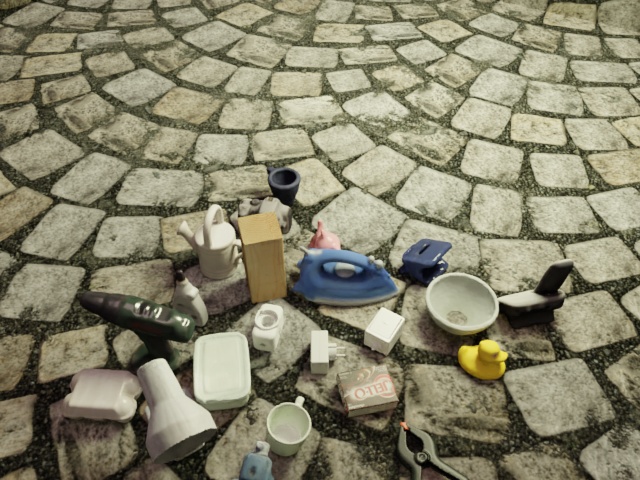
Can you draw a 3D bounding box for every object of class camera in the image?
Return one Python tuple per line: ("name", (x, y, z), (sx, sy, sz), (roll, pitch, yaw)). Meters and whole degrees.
("camera", (-0.155, -0.043, 1.501), (0.143, 0.101, 0.137), (8, 47, 7))

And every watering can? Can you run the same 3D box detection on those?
("watering can", (-0.263, -0.002, 1.395), (0.173, 0.194, 0.101), (-4, 46, -5))

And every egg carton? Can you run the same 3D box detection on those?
("egg carton", (-0.442, 0.319, 1.171), (0.150, 0.069, 0.107), (2, 46, 2))

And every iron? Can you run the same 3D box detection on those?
("iron", (0.066, 0.073, 1.363), (0.258, 0.141, 0.118), (4, 46, 3))

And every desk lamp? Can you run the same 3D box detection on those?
("desk lamp", (-0.274, 0.330, 1.063), (0.118, 0.214, 0.202), (-23, 51, -21))

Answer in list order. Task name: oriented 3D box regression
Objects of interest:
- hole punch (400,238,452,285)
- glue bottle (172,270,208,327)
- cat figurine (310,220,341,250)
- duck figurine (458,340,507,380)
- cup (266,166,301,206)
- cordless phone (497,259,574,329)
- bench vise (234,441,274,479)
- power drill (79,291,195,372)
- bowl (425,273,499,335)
("hole punch", (0.263, 0.042, 1.430), (0.100, 0.091, 0.109), (32, 54, 27))
("glue bottle", (-0.299, 0.127, 1.286), (0.078, 0.173, 0.037), (14, 48, 13))
("cat figurine", (0.013, 0.005, 1.445), (0.067, 0.118, 0.127), (-9, 47, -9))
("duck figurine", (0.354, 0.248, 1.237), (0.104, 0.086, 0.077), (17, 49, 16))
("cup", (-0.108, -0.148, 1.606), (0.092, 0.095, 0.117), (-35, 56, -29))
("cordless phone", (0.490, 0.109, 1.303), (0.148, 0.185, 0.094), (-13, 47, -12))
("bench vise", (-0.141, 0.430, 0.964), (0.121, 0.220, 0.207), (-3, 46, -3))
("power drill", (-0.369, 0.195, 1.195), (0.229, 0.208, 0.075), (7, 47, 7))
("bowl", (0.323, 0.161, 1.328), (0.167, 0.075, 0.167), (0, 46, 0))
